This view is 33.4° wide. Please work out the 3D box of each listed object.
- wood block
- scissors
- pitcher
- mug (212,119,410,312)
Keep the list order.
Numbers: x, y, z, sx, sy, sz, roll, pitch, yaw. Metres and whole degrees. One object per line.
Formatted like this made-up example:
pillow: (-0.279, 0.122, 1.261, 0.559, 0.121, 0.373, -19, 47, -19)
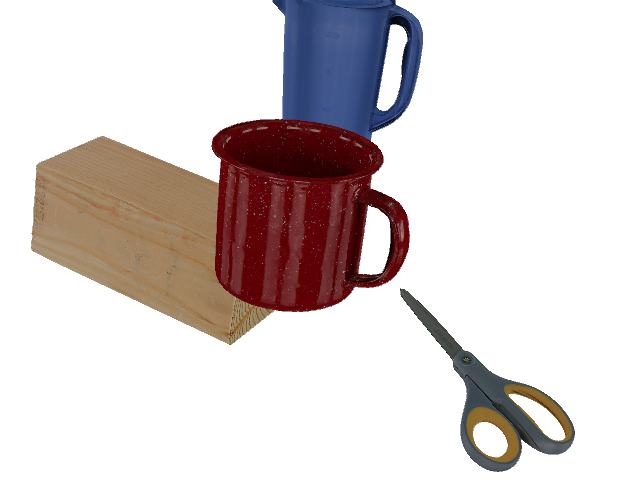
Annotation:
wood block: (-0.134, -0.004, 0.905, 0.206, 0.090, 0.090, 23, 30, 20)
scissors: (0.111, 0.115, 0.866, 0.202, 0.016, 0.096, 35, 52, 30)
pitcher: (0.024, -0.186, 1.308, 0.144, 0.243, 0.149, -9, 28, -27)
mug: (-0.005, -0.010, 0.584, 0.117, 0.081, 0.093, 17, 27, 23)
